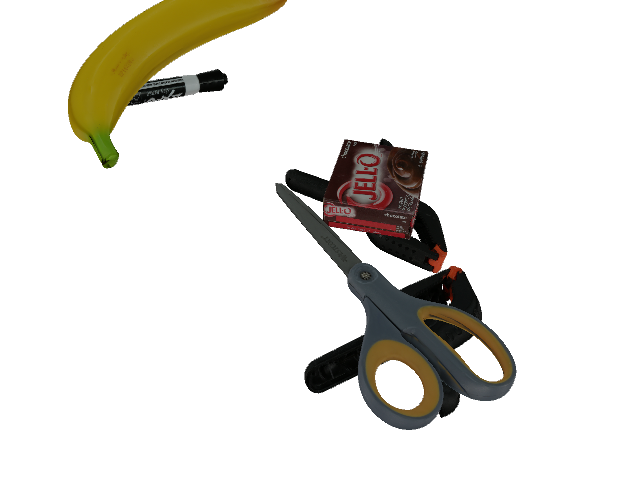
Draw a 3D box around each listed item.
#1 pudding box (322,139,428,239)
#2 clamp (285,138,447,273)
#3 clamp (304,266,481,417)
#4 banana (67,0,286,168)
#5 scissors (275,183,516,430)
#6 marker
[{"bbox_3d":[0.056,-0.053,1.072,0.090,0.039,0.113,10,37,7],"label":"pudding box"},{"bbox_3d":[0.067,-0.038,1.267,0.164,0.036,0.210,-16,52,-29],"label":"clamp"},{"bbox_3d":[0.081,0.075,0.811,0.120,0.039,0.171,18,41,33],"label":"clamp"},{"bbox_3d":[-0.100,-0.119,0.684,0.069,0.197,0.037,33,-33,9],"label":"banana"},{"bbox_3d":[0.019,0.039,0.625,0.202,0.016,0.096,33,53,24],"label":"scissors"},{"bbox_3d":[-0.136,-0.129,0.912,0.120,0.020,0.020,-14,6,-26],"label":"marker"}]
